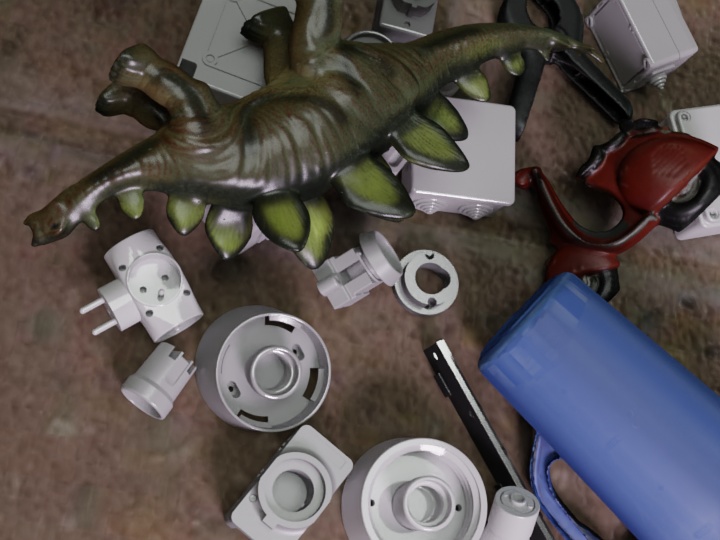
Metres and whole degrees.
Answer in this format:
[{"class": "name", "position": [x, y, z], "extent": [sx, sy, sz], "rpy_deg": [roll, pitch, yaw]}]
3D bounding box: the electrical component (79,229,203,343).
[{"class": "electrical component", "position": [-0.173, 0.021, 0.818], "extent": [0.079, 0.044, 0.077], "rpy_deg": [-30, 84, -18]}]

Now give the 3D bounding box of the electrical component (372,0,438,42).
[{"class": "electrical component", "position": [0.044, -0.231, 0.919], "extent": [0.047, 0.076, 0.065], "rpy_deg": [13, 73, -10]}]

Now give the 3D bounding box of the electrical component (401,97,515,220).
[{"class": "electrical component", "position": [0.081, -0.094, 0.906], "extent": [0.100, 0.048, 0.099], "rpy_deg": [6, 74, -12]}]

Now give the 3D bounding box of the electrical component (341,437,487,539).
[{"class": "electrical component", "position": [0.045, 0.179, 0.820], "extent": [0.108, 0.060, 0.108], "rpy_deg": [3, 75, -13]}]

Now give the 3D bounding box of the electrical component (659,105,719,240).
[{"class": "electrical component", "position": [0.327, -0.090, 0.960], "extent": [0.109, 0.056, 0.108], "rpy_deg": [-9, 78, -16]}]

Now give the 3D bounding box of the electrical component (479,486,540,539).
[{"class": "electrical component", "position": [0.114, 0.199, 0.823], "extent": [0.044, 0.065, 0.044], "rpy_deg": [8, 30, -5]}]

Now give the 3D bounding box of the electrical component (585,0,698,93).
[{"class": "electrical component", "position": [0.260, -0.208, 0.972], "extent": [0.061, 0.061, 0.096], "rpy_deg": [-21, 82, -17]}]

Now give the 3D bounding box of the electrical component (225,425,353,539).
[{"class": "electrical component", "position": [-0.053, 0.165, 0.803], "extent": [0.050, 0.055, 0.089], "rpy_deg": [40, 70, -1]}]

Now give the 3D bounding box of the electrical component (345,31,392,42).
[{"class": "electrical component", "position": [0.002, -0.164, 0.901], "extent": [0.078, 0.057, 0.058], "rpy_deg": [-30, 84, -19]}]

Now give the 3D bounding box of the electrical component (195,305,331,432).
[{"class": "electrical component", "position": [-0.073, 0.076, 0.830], "extent": [0.099, 0.064, 0.099], "rpy_deg": [1, 88, -20]}]

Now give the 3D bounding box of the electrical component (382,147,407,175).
[{"class": "electrical component", "position": [-0.001, -0.102, 0.884], "extent": [0.078, 0.057, 0.058], "rpy_deg": [38, 71, -2]}]

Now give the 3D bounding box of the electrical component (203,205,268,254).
[{"class": "electrical component", "position": [-0.097, -0.055, 0.847], "extent": [0.061, 0.061, 0.096], "rpy_deg": [-35, 86, -19]}]

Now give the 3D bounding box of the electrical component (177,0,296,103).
[{"class": "electrical component", "position": [-0.088, -0.176, 0.884], "extent": [0.109, 0.056, 0.108], "rpy_deg": [20, 72, -8]}]

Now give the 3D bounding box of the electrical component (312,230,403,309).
[{"class": "electrical component", "position": [0.000, 0.000, 0.853], "extent": [0.055, 0.066, 0.048], "rpy_deg": [-32, 84, 15]}]

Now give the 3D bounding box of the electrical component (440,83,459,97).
[{"class": "electrical component", "position": [0.074, -0.174, 0.927], "extent": [0.040, 0.046, 0.040], "rpy_deg": [3, 75, -13]}]

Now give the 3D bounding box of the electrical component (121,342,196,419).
[{"class": "electrical component", "position": [-0.151, 0.083, 0.810], "extent": [0.040, 0.040, 0.046], "rpy_deg": [36, 66, -2]}]
